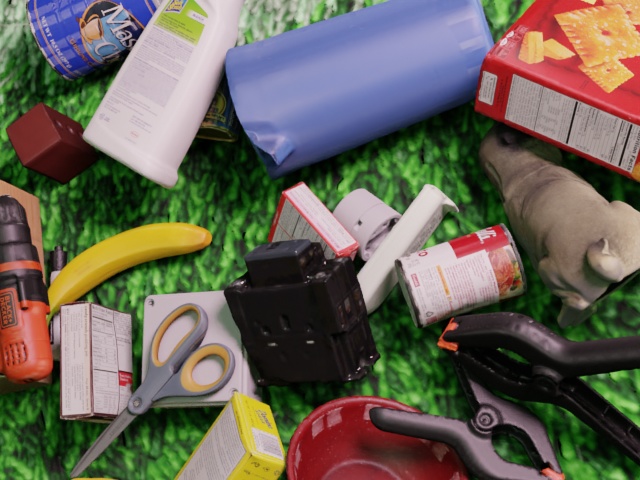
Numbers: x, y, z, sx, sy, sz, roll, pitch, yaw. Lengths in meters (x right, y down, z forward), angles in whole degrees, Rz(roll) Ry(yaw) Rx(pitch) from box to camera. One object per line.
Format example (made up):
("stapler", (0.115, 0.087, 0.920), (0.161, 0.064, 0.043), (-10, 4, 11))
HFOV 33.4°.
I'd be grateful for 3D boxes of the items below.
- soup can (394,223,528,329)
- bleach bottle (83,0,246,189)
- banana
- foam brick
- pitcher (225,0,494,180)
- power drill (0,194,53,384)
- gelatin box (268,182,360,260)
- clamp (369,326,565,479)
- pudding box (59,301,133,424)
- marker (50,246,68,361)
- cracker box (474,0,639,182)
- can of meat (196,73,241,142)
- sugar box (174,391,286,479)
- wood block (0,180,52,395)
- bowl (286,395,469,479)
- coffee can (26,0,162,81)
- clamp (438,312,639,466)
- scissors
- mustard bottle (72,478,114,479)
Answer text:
("soup can", (0.125, 0.033, 0.951), (0.102, 0.068, 0.068), (-18, 72, 0))
("bleach bottle", (-0.127, -0.182, 1.039), (0.103, 0.068, 0.251), (30, 90, 21))
("banana", (-0.203, 0.024, 1.089), (0.198, 0.037, 0.070), (-29, 56, 5))
("foam brick", (-0.282, -0.101, 1.127), (0.051, 0.078, 0.053), (-35, 70, 10))
("pitcher", (0.041, -0.163, 1.012), (0.243, 0.145, 0.149), (-18, 85, 10))
("power drill", (-0.351, 0.063, 1.026), (0.188, 0.057, 0.184), (-17, 73, 14))
("gelatin box", (-0.007, 0.001, 1.013), (0.030, 0.073, 0.089), (-28, 64, -33))
("clamp", (0.130, 0.166, 0.931), (0.120, 0.039, 0.172), (-39, 66, -15))
("pudding box", (-0.219, 0.121, 1.048), (0.039, 0.090, 0.113), (-9, 75, 15))
("marker", (-0.273, 0.065, 1.117), (0.020, 0.020, 0.121), (-8, 75, 17))
("cracker box", (0.266, -0.139, 0.912), (0.214, 0.072, 0.164), (27, 53, 23))
("can of meat", (-0.123, -0.151, 1.096), (0.102, 0.057, 0.084), (10, 83, 21))
("sugar box", (-0.100, 0.235, 0.965), (0.176, 0.048, 0.093), (-57, 25, 16))
("wood block", (-0.344, 0.052, 1.107), (0.090, 0.090, 0.206), (-12, 74, 15))
("bowl", (0.046, 0.216, 0.930), (0.162, 0.055, 0.162), (8, 44, -8))
("coffee can", (-0.221, -0.240, 1.124), (0.140, 0.102, 0.103), (-20, 72, 14))
("clamp", (0.201, 0.117, 0.892), (0.210, 0.164, 0.036), (13, 48, 31))
("scissors", (-0.150, 0.156, 0.994), (0.096, 0.016, 0.202), (28, 88, 22))
("mustard bottle", (-0.213, 0.322, 0.997), (0.058, 0.096, 0.191), (3, 79, 20))
